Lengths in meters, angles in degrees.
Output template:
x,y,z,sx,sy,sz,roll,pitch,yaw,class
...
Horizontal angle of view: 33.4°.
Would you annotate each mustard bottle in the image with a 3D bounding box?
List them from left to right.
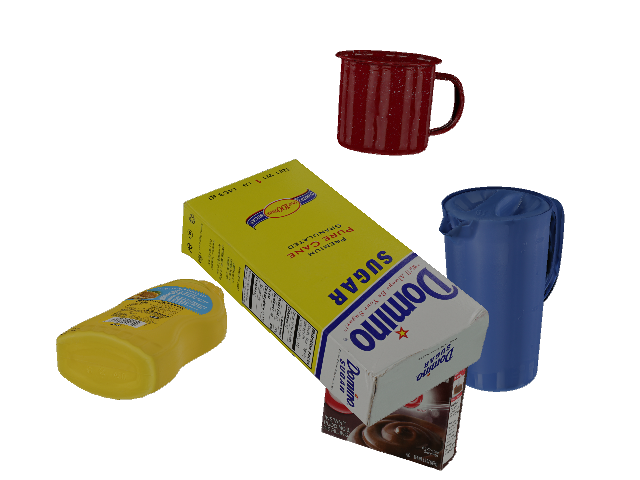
x,y,z,sx,sy,sz,roll,pitch,yaw,class
-0.136,0.075,0.926,0.096,0.058,0.191,6,18,22,mustard bottle

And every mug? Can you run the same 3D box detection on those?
x,y,z,sx,sy,sz,roll,pitch,yaw,class
0.069,-0.122,0.943,0.117,0.081,0.093,1,16,-8,mug

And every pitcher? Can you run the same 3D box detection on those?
x,y,z,sx,sy,sz,roll,pitch,yaw,class
0.228,0.058,1.339,0.149,0.243,0.145,1,21,12,pitcher

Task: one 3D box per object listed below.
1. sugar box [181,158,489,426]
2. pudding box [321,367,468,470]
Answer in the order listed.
x,y,z,sx,sy,sz,roll,pitch,yaw,class
0.005,0.023,0.630,0.093,0.048,0.176,-25,47,-34,sugar box
0.060,0.125,0.869,0.114,0.090,0.039,12,17,24,pudding box
